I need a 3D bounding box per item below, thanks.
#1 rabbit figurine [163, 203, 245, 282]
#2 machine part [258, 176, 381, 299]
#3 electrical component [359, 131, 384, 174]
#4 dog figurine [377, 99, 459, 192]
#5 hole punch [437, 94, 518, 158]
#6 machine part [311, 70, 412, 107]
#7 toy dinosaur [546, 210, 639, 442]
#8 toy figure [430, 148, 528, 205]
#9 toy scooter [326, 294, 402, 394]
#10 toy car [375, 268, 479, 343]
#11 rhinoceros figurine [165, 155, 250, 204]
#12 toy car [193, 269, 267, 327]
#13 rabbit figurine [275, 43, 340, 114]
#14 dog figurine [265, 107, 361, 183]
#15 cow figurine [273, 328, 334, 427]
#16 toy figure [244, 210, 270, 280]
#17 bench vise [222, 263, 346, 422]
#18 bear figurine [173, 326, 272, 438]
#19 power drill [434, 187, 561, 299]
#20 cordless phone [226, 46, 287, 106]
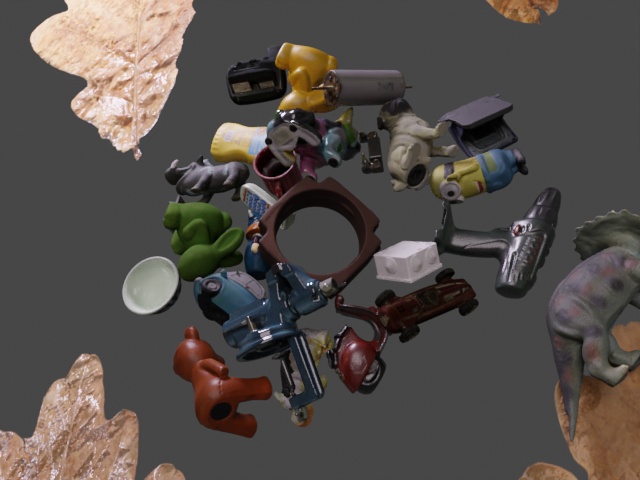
[{"bbox_3d":[-0.233,0.019,1.079,0.159,0.121,0.170,0,45,-10],"label":"rabbit figurine"},{"bbox_3d":[-0.002,-0.003,1.024,0.201,0.087,0.201,42,73,11],"label":"machine part"},{"bbox_3d":[0.107,-0.182,1.126,0.045,0.078,0.102,-7,69,8],"label":"electrical component"},{"bbox_3d":[0.165,-0.200,1.125,0.172,0.121,0.191,-40,46,-11],"label":"dog figurine"},{"bbox_3d":[0.334,-0.233,1.110,0.142,0.092,0.116,-27,31,1],"label":"hole punch"},{"bbox_3d":[0.097,-0.331,1.171,0.243,0.079,0.079,-7,56,-26],"label":"machine part"},{"bbox_3d":[0.453,0.106,0.878,0.405,0.131,0.192,-47,50,-9],"label":"toy dinosaur"},{"bbox_3d":[0.306,-0.126,1.049,0.180,0.082,0.089,-22,25,9],"label":"toy figure"},{"bbox_3d":[0.067,0.167,0.938,0.135,0.075,0.184,29,66,4],"label":"toy scooter"},{"bbox_3d":[0.191,0.107,0.936,0.202,0.053,0.089,-17,55,-24],"label":"toy car"},{"bbox_3d":[-0.253,-0.138,1.190,0.190,0.073,0.112,-2,63,12],"label":"rhinoceros figurine"},{"bbox_3d":[-0.156,0.112,1.019,0.162,0.109,0.103,30,54,16],"label":"toy car"},{"bbox_3d":[-0.031,-0.345,1.246,0.162,0.122,0.173,20,82,12],"label":"rabbit figurine"},{"bbox_3d":[0.000,-0.221,1.111,0.108,0.191,0.219,-39,16,37],"label":"dog figurine"},{"bbox_3d":[-0.039,0.236,0.942,0.098,0.068,0.167,5,60,22],"label":"cow figurine"},{"bbox_3d":[-0.125,0.007,1.090,0.058,0.064,0.154,12,54,-22],"label":"toy figure"},{"bbox_3d":[-0.046,0.167,0.877,0.224,0.128,0.240,-24,70,8],"label":"bench vise"},{"bbox_3d":[-0.186,0.248,0.960,0.196,0.132,0.120,41,113,57],"label":"bear figurine"},{"bbox_3d":[0.323,-0.015,0.995,0.207,0.086,0.232,16,69,12],"label":"power drill"},{"bbox_3d":[-0.154,-0.424,1.330,0.147,0.088,0.184,-7,50,11],"label":"cordless phone"}]
